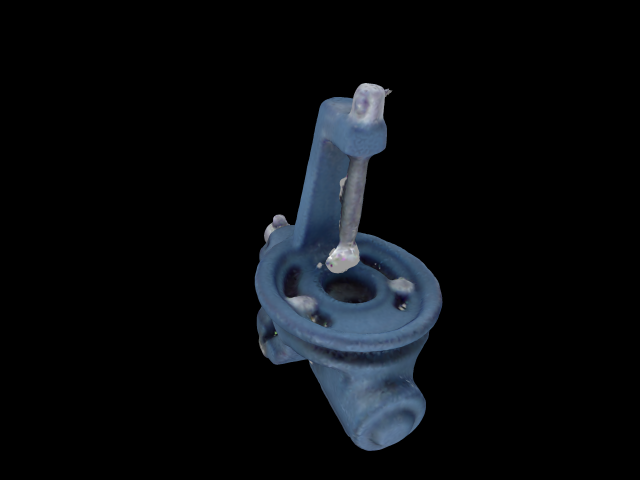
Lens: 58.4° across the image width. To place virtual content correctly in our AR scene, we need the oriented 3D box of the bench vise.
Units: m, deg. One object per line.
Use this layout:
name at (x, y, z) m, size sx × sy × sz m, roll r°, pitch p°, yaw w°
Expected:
bench vise at (-0.005, 0.004, 0.393) m, size 0.122 × 0.220 × 0.206 m, roll -16°, pitch 24°, yaw -39°
